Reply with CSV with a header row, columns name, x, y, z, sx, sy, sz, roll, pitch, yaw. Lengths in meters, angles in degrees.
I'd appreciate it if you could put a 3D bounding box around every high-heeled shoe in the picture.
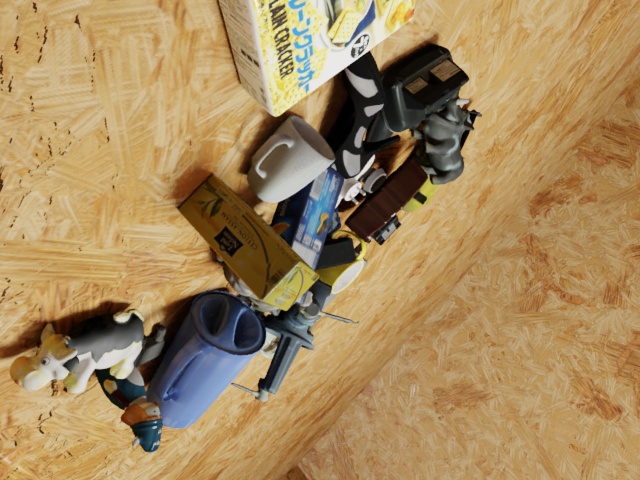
name,x,y,z,sx,sy,sz,roll,pitch,yaw
high-heeled shoe,0.024,-0.176,0.750,0.145,0.086,0.248,-18,143,14

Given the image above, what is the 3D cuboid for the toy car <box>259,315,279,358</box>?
name,x,y,z,sx,sy,sz,roll,pitch,yaw
toy car,-0.117,0.213,1.169,0.073,0.056,0.201,-43,159,-5

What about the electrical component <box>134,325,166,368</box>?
name,x,y,z,sx,sy,sz,roll,pitch,yaw
electrical component,-0.276,0.174,0.850,0.063,0.021,0.094,-21,148,-48

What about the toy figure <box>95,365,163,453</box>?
name,x,y,z,sx,sy,sz,roll,pitch,yaw
toy figure,-0.274,0.236,0.783,0.064,0.155,0.057,-13,144,-53

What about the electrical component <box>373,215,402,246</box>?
name,x,y,z,sx,sy,sz,roll,pitch,yaw
electrical component,0.135,-0.038,1.193,0.075,0.048,0.119,-46,160,-2

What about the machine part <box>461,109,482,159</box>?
name,x,y,z,sx,sy,sz,roll,pitch,yaw
machine part,0.290,-0.213,1.138,0.039,0.084,0.138,19,107,-40

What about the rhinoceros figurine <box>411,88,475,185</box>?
name,x,y,z,sx,sy,sz,roll,pitch,yaw
rhinoceros figurine,0.234,-0.192,0.997,0.112,0.073,0.190,-14,123,-5

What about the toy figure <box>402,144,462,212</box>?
name,x,y,z,sx,sy,sz,roll,pitch,yaw
toy figure,0.216,-0.140,1.112,0.180,0.082,0.089,-53,159,25

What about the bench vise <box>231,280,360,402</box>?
name,x,y,z,sx,sy,sz,roll,pitch,yaw
bench vise,-0.057,0.187,1.002,0.224,0.129,0.240,-11,-128,65

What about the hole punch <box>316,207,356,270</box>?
name,x,y,z,sx,sy,sz,roll,pitch,yaw
hole punch,-0.002,-0.003,0.976,0.116,0.092,0.142,-15,159,1

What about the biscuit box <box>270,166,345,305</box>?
name,x,y,z,sx,sy,sz,roll,pitch,yaw
biscuit box,-0.032,-0.014,0.769,0.059,0.063,0.202,28,75,-42

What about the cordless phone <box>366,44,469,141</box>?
name,x,y,z,sx,sy,sz,roll,pitch,yaw
cordless phone,0.144,-0.213,0.877,0.146,0.089,0.184,-37,169,-25

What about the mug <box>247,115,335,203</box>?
name,x,y,z,sx,sy,sz,roll,pitch,yaw
mug,-0.049,-0.097,0.701,0.107,0.081,0.109,-44,166,23

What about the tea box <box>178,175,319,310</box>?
name,x,y,z,sx,sy,sz,roll,pitch,yaw
tea box,-0.089,0.005,0.684,0.068,0.170,0.098,-47,157,-1

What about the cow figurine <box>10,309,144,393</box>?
name,x,y,z,sx,sy,sz,roll,pitch,yaw
cow figurine,-0.296,0.135,0.679,0.098,0.068,0.167,-57,160,13

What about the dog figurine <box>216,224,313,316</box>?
name,x,y,z,sx,sy,sz,roll,pitch,yaw
dog figurine,-0.111,0.064,0.887,0.190,0.172,0.121,-31,-146,55

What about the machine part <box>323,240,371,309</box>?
name,x,y,z,sx,sy,sz,roll,pitch,yaw
machine part,0.019,0.082,1.156,0.243,0.079,0.079,-47,159,1

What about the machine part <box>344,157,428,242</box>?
name,x,y,z,sx,sy,sz,roll,pitch,yaw
machine part,0.126,-0.076,1.008,0.179,0.056,0.179,-46,-178,2
